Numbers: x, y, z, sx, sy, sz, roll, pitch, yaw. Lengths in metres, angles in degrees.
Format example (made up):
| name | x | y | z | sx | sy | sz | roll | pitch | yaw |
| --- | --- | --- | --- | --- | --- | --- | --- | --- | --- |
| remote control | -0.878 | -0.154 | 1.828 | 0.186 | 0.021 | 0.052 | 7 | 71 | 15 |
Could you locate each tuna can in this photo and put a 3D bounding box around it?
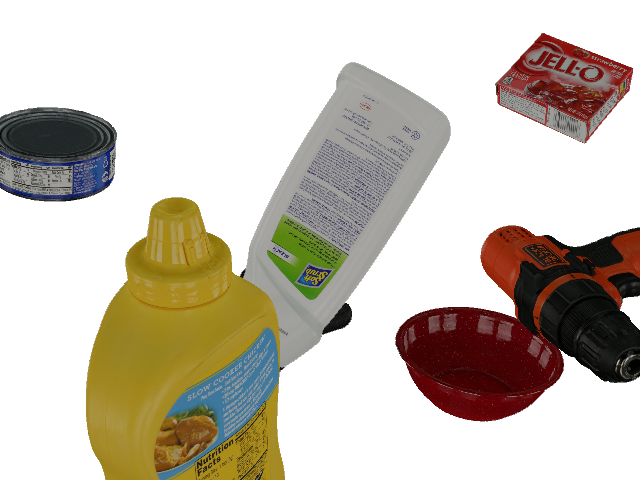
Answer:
| name | x | y | z | sx | sy | sz | roll | pitch | yaw |
| --- | --- | --- | --- | --- | --- | --- | --- | --- | --- |
| tuna can | -0.184 | -0.060 | 0.736 | 0.086 | 0.034 | 0.086 | 6 | 29 | -3 |

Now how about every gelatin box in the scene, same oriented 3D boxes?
| name | x | y | z | sx | sy | sz | roll | pitch | yaw |
| --- | --- | --- | --- | --- | --- | --- | --- | --- | --- |
| gelatin box | 0.204 | -0.130 | 0.896 | 0.089 | 0.073 | 0.030 | 30 | -27 | 28 |

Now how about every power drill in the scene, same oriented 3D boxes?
| name | x | y | z | sx | sy | sz | roll | pitch | yaw |
| --- | --- | --- | --- | --- | --- | --- | --- | --- | --- |
| power drill | 0.228 | 0.029 | 0.748 | 0.187 | 0.057 | 0.184 | -9 | 28 | -15 |

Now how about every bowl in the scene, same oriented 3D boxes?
| name | x | y | z | sx | sy | sz | roll | pitch | yaw |
| --- | --- | --- | --- | --- | --- | --- | --- | --- | --- |
| bowl | 0.150 | 0.127 | 1.035 | 0.162 | 0.055 | 0.162 | 4 | 26 | -2 |

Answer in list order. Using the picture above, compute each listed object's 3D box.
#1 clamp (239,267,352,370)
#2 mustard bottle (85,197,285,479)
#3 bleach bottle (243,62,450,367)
| name | x | y | z | sx | sy | sz | roll | pitch | yaw |
| --- | --- | --- | --- | --- | --- | --- | --- | --- | --- |
| clamp | -0.062 | 0.080 | 1.000 | 0.120 | 0.039 | 0.171 | 21 | 33 | 29 |
| mustard bottle | -0.055 | 0.070 | 0.448 | 0.058 | 0.192 | 0.096 | 21 | 36 | 30 |
| bleach bottle | -0.006 | -0.007 | 0.799 | 0.103 | 0.250 | 0.068 | 31 | -13 | 13 |
